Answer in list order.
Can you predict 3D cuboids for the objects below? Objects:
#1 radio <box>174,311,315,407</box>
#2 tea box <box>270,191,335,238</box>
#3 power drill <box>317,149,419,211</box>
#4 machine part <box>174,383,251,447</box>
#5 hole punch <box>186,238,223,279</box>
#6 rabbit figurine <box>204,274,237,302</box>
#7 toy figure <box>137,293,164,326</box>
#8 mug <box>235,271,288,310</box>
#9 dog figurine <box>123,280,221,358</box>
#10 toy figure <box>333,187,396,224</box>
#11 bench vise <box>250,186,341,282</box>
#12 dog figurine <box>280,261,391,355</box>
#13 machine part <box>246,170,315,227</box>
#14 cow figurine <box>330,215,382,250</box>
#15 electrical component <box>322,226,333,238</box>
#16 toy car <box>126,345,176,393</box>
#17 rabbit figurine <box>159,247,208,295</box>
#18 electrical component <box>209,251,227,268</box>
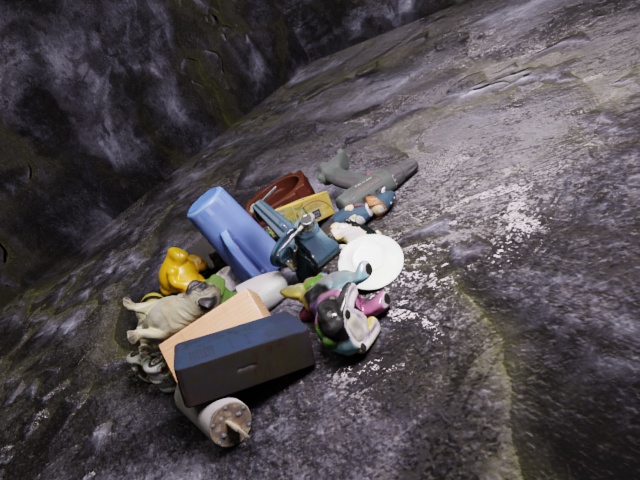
[{"bbox_3d":[-0.137,0.200,0.939,0.230,0.073,0.131,-14,12,-17],"label":"radio"},{"bbox_3d":[-0.050,-0.067,1.376,0.098,0.068,0.169,-16,7,34],"label":"tea box"},{"bbox_3d":[0.107,-0.161,1.372,0.232,0.085,0.208,-39,50,-17],"label":"power drill"},{"bbox_3d":[-0.189,0.289,0.930,0.079,0.079,0.243,-44,27,-22],"label":"machine part"},{"bbox_3d":[-0.303,0.061,1.518,0.142,0.092,0.116,-30,53,1],"label":"hole punch"},{"bbox_3d":[-0.267,0.179,1.195,0.159,0.121,0.170,-11,46,27],"label":"rabbit figurine"},{"bbox_3d":[-0.426,0.200,1.380,0.082,0.089,0.180,-24,22,3],"label":"toy figure"},{"bbox_3d":[-0.125,0.112,1.194,0.107,0.080,0.110,-26,25,-8],"label":"mug"},{"bbox_3d":[-0.290,0.162,1.120,0.191,0.121,0.172,-14,-16,-8],"label":"dog figurine"},{"bbox_3d":[0.108,-0.067,1.254,0.154,0.058,0.064,-25,-19,14],"label":"toy figure"},{"bbox_3d":[-0.067,-0.012,1.121,0.129,0.223,0.241,-43,66,-11],"label":"bench vise"},{"bbox_3d":[0.009,0.125,0.970,0.219,0.108,0.191,-15,32,44],"label":"dog figurine"},{"bbox_3d":[-0.113,-0.104,1.570,0.201,0.087,0.202,-30,25,8],"label":"machine part"},{"bbox_3d":[0.078,-0.009,1.172,0.098,0.068,0.167,-28,27,0],"label":"cow figurine"},{"bbox_3d":[-0.002,-0.005,1.292,0.078,0.045,0.102,-36,23,-1],"label":"electrical component"},{"bbox_3d":[-0.363,0.281,1.168,0.056,0.073,0.202,-43,25,-29],"label":"toy car"},{"bbox_3d":[-0.340,0.119,1.381,0.173,0.121,0.162,28,78,30],"label":"rabbit figurine"},{"bbox_3d":[-0.226,0.027,1.420,0.075,0.047,0.119,-11,20,43],"label":"electrical component"}]
